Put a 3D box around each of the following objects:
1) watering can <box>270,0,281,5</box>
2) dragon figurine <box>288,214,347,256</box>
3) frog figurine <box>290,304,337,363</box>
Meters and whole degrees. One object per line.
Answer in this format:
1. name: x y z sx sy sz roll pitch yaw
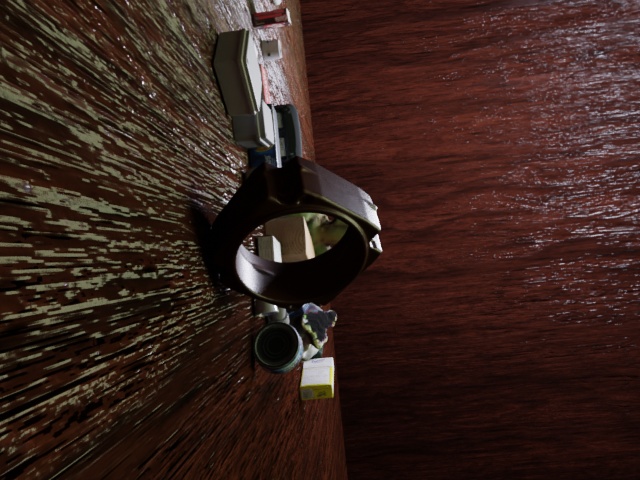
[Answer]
1. watering can: -0.138 -0.662 1.137 0.104 0.223 0.350 -7 7 4
2. dragon figurine: 0.004 -0.069 1.368 0.242 0.403 0.124 -2 23 7
3. frog figurine: -0.043 0.244 1.341 0.122 0.141 0.156 23 -40 -20
